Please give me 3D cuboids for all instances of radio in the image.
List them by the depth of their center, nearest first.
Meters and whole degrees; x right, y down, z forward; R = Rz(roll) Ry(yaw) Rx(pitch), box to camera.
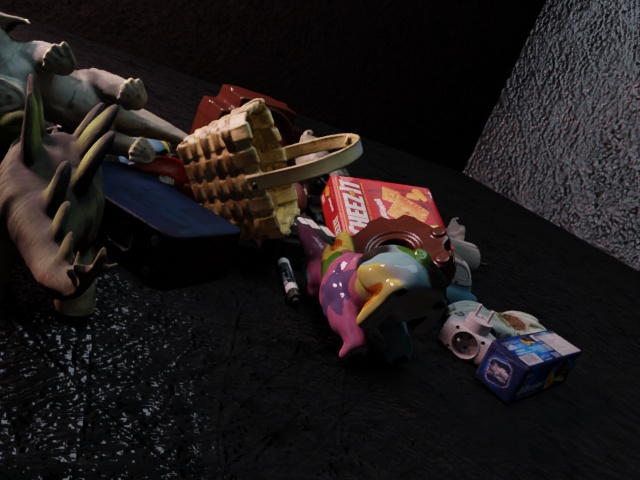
[{"bbox_3d":[-0.229,-0.026,0.693,0.230,0.073,0.131,28,19,22],"label":"radio"}]

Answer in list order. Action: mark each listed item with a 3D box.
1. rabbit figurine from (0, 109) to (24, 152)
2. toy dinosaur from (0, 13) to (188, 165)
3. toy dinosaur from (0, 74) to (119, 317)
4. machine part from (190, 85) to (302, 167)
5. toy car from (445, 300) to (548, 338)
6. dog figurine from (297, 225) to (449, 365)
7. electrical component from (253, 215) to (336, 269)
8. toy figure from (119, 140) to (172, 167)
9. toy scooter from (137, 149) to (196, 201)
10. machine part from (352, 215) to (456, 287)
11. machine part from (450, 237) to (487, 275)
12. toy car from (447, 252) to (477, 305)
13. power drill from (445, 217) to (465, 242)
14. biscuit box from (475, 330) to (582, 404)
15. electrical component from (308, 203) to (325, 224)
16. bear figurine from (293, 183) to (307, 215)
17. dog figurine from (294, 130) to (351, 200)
[{"bbox_3d":[-0.500,-0.162,0.747,0.170,0.121,0.159,-11,41,-31],"label":"rabbit figurine"},{"bbox_3d":[-0.340,-0.200,0.728,0.192,0.131,0.404,33,0,39],"label":"toy dinosaur"},{"bbox_3d":[-0.245,-0.034,0.485,0.105,0.198,0.472,6,22,-36],"label":"toy dinosaur"},{"bbox_3d":[-0.146,-0.181,1.041,0.201,0.200,0.087,7,25,-42],"label":"machine part"},{"bbox_3d":[0.291,0.141,0.864,0.201,0.056,0.074,15,19,-24],"label":"toy car"},{"bbox_3d":[0.048,0.039,0.682,0.108,0.191,0.219,4,40,-31],"label":"dog figurine"},{"bbox_3d":[-0.037,0.001,0.874,0.134,0.058,0.115,13,22,-29],"label":"electrical component"},{"bbox_3d":[-0.306,-0.148,0.950,0.089,0.082,0.180,36,3,-25],"label":"toy figure"},{"bbox_3d":[-0.206,-0.096,0.868,0.184,0.075,0.135,21,50,-21],"label":"toy scooter"},{"bbox_3d":[0.116,0.032,0.827,0.179,0.055,0.179,-8,41,7],"label":"machine part"},{"bbox_3d":[0.247,0.026,1.123,0.243,0.079,0.079,13,19,-26],"label":"machine part"},{"bbox_3d":[0.196,0.063,0.896,0.161,0.102,0.109,15,16,-20],"label":"toy car"},{"bbox_3d":[0.221,-0.036,1.246,0.207,0.086,0.232,17,20,-8],"label":"power drill"},{"bbox_3d":[0.299,0.175,0.762,0.202,0.062,0.059,4,26,-45],"label":"biscuit box"},{"bbox_3d":[0.018,-0.050,1.126,0.078,0.045,0.102,-13,25,-13],"label":"electrical component"},{"bbox_3d":[-0.103,-0.089,1.005,0.132,0.120,0.195,-16,-18,8],"label":"bear figurine"},{"bbox_3d":[0.005,-0.169,1.182,0.121,0.172,0.191,-3,1,-37],"label":"dog figurine"}]
